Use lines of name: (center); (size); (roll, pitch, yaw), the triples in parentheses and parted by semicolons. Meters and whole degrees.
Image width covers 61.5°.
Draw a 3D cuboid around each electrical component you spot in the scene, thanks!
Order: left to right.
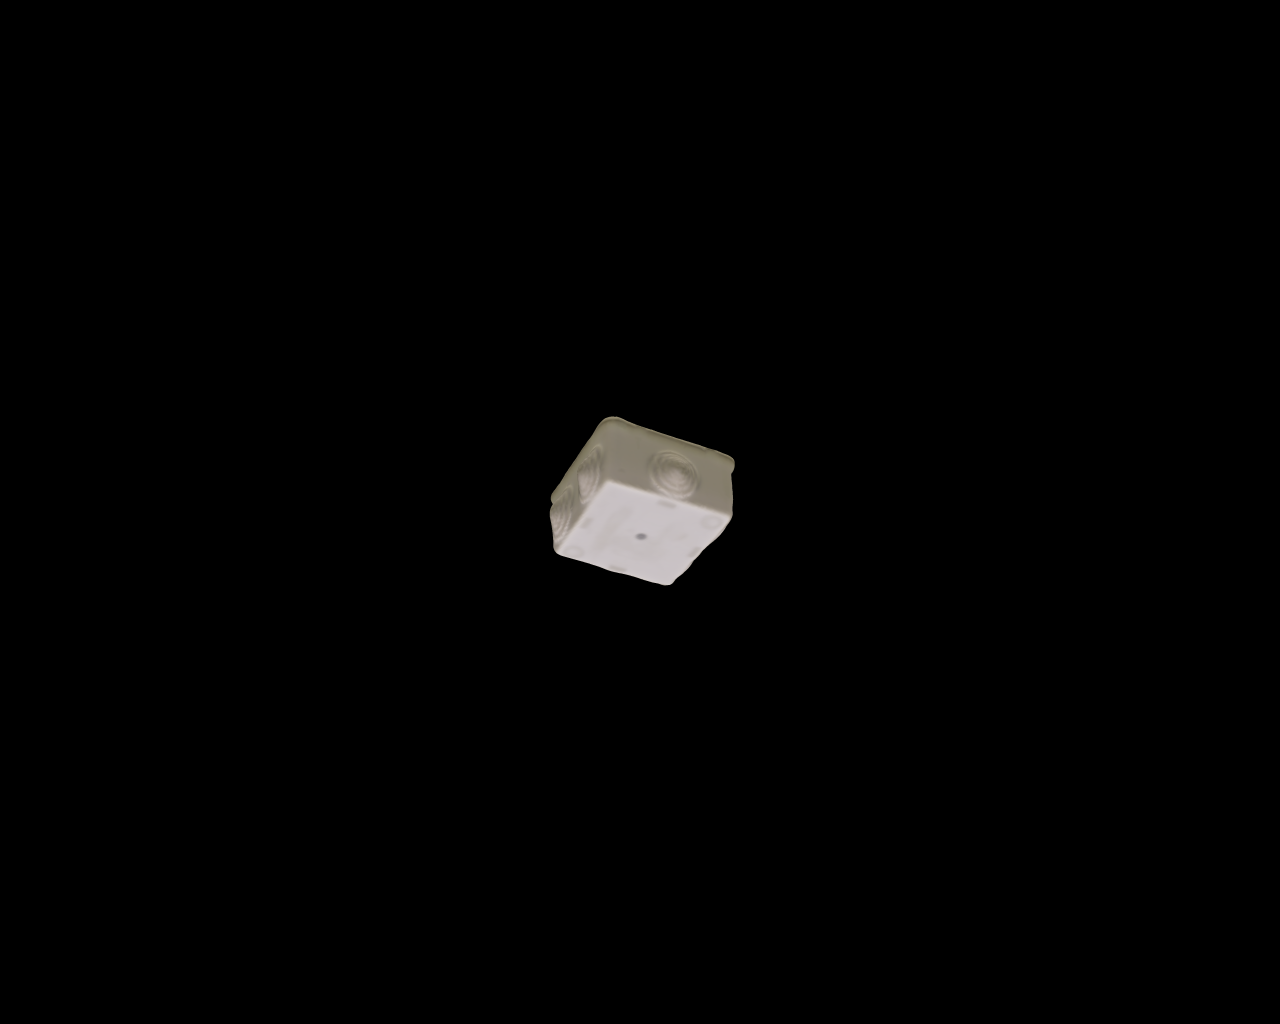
electrical component: (0.001, -0.003, 0.650); (0.100, 0.048, 0.099); (17, -41, -21)
